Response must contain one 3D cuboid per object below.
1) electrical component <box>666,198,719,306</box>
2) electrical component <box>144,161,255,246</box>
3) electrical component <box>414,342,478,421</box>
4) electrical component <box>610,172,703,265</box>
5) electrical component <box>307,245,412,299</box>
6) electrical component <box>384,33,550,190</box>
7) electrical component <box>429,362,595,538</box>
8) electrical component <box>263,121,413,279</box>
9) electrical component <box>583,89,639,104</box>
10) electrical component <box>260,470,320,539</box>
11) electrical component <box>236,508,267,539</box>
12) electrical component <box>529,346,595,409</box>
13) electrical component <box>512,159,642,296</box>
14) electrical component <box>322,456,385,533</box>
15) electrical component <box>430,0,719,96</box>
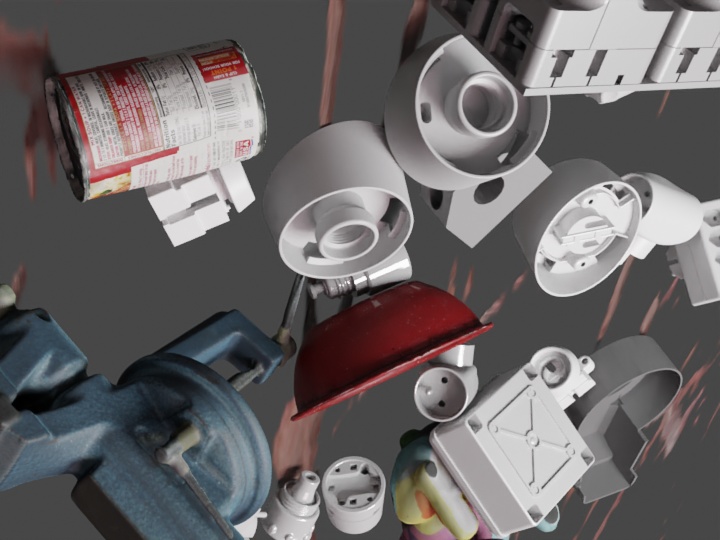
[{"bbox_3d":[0.295,-0.013,0.937,0.047,0.083,0.076,-12,174,-25],"label":"electrical component"},{"bbox_3d":[-0.096,-0.050,0.638,0.055,0.048,0.066,-23,140,-3],"label":"electrical component"},{"bbox_3d":[0.073,0.079,0.879,0.077,0.043,0.079,-4,100,-78],"label":"electrical component"},{"bbox_3d":[0.232,-0.036,0.884,0.077,0.043,0.079,13,122,-42],"label":"electrical component"},{"bbox_3d":[0.000,0.000,0.760,0.078,0.040,0.040,-24,140,-13],"label":"electrical component"},{"bbox_3d":[0.068,-0.100,0.678,0.099,0.064,0.099,-1,93,-17],"label":"electrical component"},{"bbox_3d":[0.132,0.154,0.927,0.109,0.108,0.056,-34,180,-42],"label":"electrical component"},{"bbox_3d":[-0.014,-0.043,0.708,0.099,0.064,0.099,-11,144,-9],"label":"electrical component"},{"bbox_3d":[0.183,-0.144,0.742,0.062,0.043,0.043,-25,140,-14],"label":"electrical component"},{"bbox_3d":[-0.054,0.201,0.924,0.048,0.048,0.062,7,118,-40],"label":"electrical component"},{"bbox_3d":[-0.111,0.206,0.885,0.076,0.047,0.083,15,120,-43],"label":"electrical component"},{"bbox_3d":[0.181,0.097,0.984,0.066,0.048,0.055,-40,148,6],"label":"electrical component"},{"bbox_3d":[0.167,-0.033,0.820,0.099,0.064,0.099,-10,128,-13],"label":"electrical component"},{"bbox_3d":[-0.005,0.200,0.949,0.055,0.055,0.047,-22,143,-16],"label":"electrical component"},{"bbox_3d":[0.154,-0.163,0.652,0.186,0.105,0.060,-8,134,-30],"label":"electrical component"}]
